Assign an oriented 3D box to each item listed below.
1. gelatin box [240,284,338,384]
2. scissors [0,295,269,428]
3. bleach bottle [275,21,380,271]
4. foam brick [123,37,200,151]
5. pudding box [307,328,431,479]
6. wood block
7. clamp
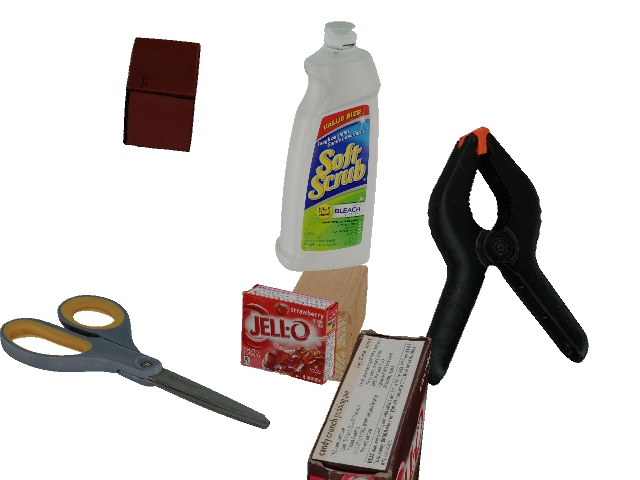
[{"bbox_3d":[-0.030,0.086,0.977,0.089,0.073,0.030,11,19,24],"label":"gelatin box"},{"bbox_3d":[-0.115,0.076,0.716,0.202,0.016,0.096,11,27,13],"label":"scissors"},{"bbox_3d":[0.007,-0.094,1.078,0.102,0.251,0.068,-5,28,-13],"label":"bleach bottle"},{"bbox_3d":[-0.122,-0.114,0.822,0.053,0.051,0.078,6,40,-6],"label":"foam brick"},{"bbox_3d":[0.022,0.105,0.473,0.039,0.090,0.113,8,25,9],"label":"pudding box"},{"bbox_3d":[0.006,0.107,1.483,0.091,0.090,0.206,6,20,9],"label":"wood block"},{"bbox_3d":[0.105,0.014,0.712,0.120,0.171,0.039,-15,-4,-23],"label":"clamp"}]
